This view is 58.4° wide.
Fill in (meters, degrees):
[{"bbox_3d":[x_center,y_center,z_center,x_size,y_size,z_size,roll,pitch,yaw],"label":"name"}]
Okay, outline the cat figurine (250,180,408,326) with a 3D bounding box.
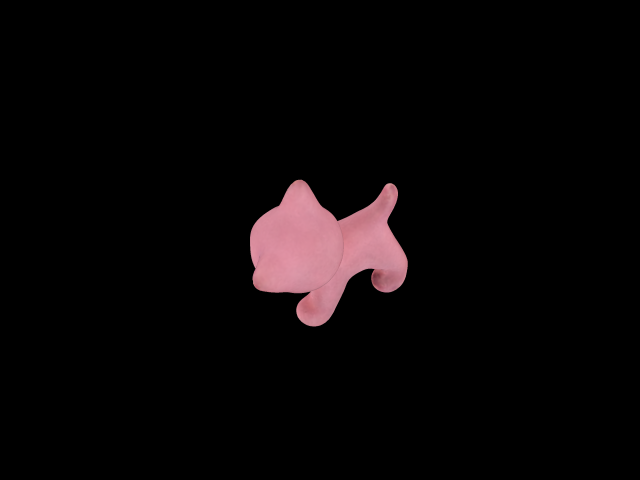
[{"bbox_3d":[0.004,0.001,0.400,0.128,0.118,0.067,-27,58,-18],"label":"cat figurine"}]
